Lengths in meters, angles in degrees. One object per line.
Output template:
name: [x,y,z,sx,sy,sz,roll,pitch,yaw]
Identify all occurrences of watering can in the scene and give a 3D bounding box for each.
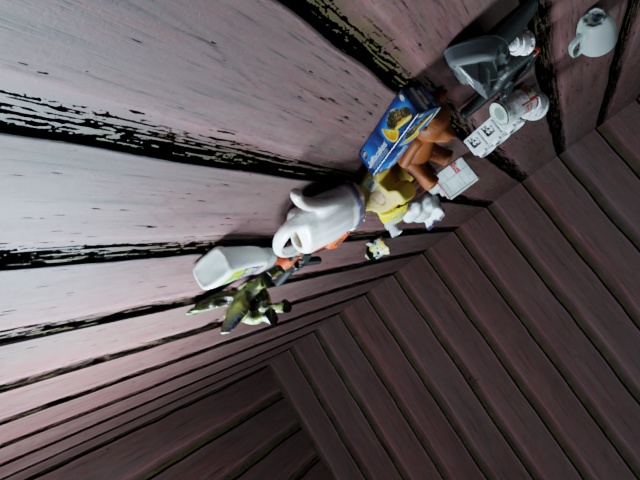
watering can: [0.003,-0.055,1.100,0.226,0.105,0.341,-29,-14,-20]

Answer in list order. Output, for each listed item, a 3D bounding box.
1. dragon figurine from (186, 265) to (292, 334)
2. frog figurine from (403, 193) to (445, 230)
dragon figurine: [-0.216,0.163,1.269,0.241,0.122,0.413,-16,3,24]
frog figurine: [0.324,-0.108,1.731,0.159,0.124,0.136,15,-14,-18]
